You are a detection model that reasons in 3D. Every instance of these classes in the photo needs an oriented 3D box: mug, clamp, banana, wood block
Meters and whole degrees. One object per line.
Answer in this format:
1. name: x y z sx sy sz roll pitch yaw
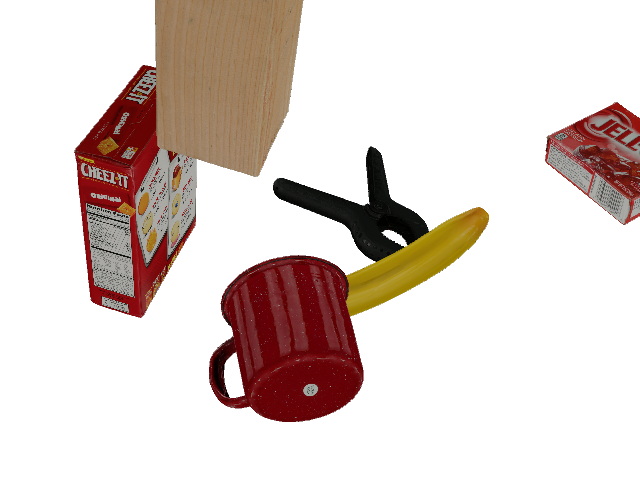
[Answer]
1. mug: -0.028 0.076 0.737 0.117 0.081 0.093 -28 -41 15
2. clamp: 0.053 -0.028 1.264 0.164 0.036 0.210 -16 51 -29
3. banana: 0.060 0.029 0.928 0.198 0.037 0.069 -26 -15 9
4. wood block: -0.069 -0.156 0.811 0.091 0.090 0.206 18 -37 5

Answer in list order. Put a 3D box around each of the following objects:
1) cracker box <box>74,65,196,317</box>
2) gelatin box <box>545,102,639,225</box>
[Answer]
1. cracker box: -0.191 -0.052 1.135 0.072 0.214 0.164 14 44 10
2. gelatin box: 0.225 -0.060 0.801 0.073 0.030 0.089 -26 51 -22
